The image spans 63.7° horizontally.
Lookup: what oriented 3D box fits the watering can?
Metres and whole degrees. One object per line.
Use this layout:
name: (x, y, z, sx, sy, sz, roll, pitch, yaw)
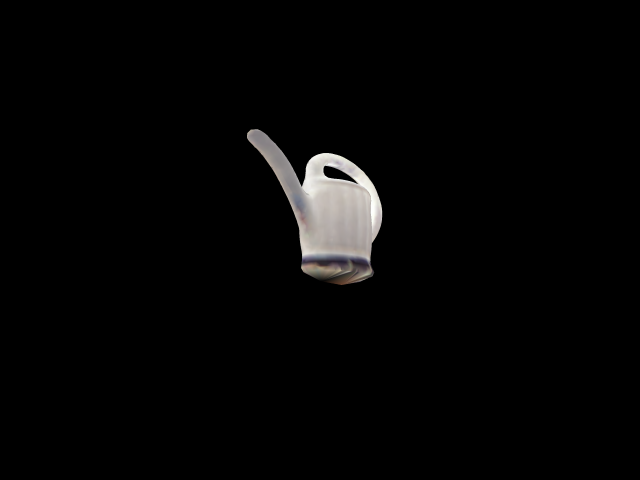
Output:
watering can: (0.003, -0.043, 0.850, 0.103, 0.227, 0.346, -10, -16, 38)
